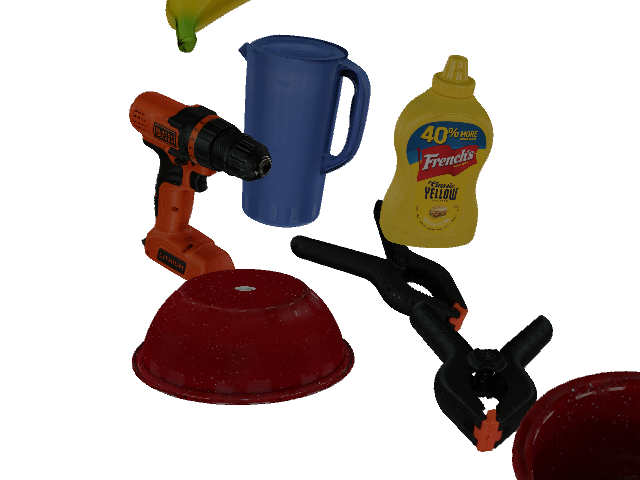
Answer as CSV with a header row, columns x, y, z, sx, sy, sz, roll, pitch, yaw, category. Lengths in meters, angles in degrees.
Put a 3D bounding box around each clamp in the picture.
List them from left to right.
x,y,z,sx,sy,sz,roll,pitch,yaw,category
0.077,0.035,1.230,0.164,0.036,0.210,-19,49,-37,clamp
0.140,0.103,0.851,0.120,0.039,0.171,-3,32,-2,clamp

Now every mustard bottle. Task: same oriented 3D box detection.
x,y,z,sx,sy,sz,roll,pitch,yaw,category
0.118,-0.088,1.045,0.096,0.192,0.058,3,27,-9,mustard bottle

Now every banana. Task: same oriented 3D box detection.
x,y,z,sx,sy,sz,roll,pitch,yaw,category
-0.024,-0.167,0.667,0.197,0.070,0.037,-31,-27,-26,banana

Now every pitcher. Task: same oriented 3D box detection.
x,y,z,sx,sy,sz,roll,pitch,yaw,category
-0.032,-0.143,1.418,0.144,0.243,0.149,-3,25,-22,pitcher

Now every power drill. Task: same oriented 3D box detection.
x,y,z,sx,sy,sz,roll,pitch,yaw,category
-0.125,-0.048,1.110,0.185,0.188,0.057,29,37,34,power drill

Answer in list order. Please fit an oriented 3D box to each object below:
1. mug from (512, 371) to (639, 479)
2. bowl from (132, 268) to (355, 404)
x,y,z,sx,sy,sz,roll,pitch,yaw,category
0.123,0.108,0.375,0.117,0.081,0.093,5,37,8,mug
-0.055,0.060,0.766,0.162,0.055,0.162,1,16,0,bowl
